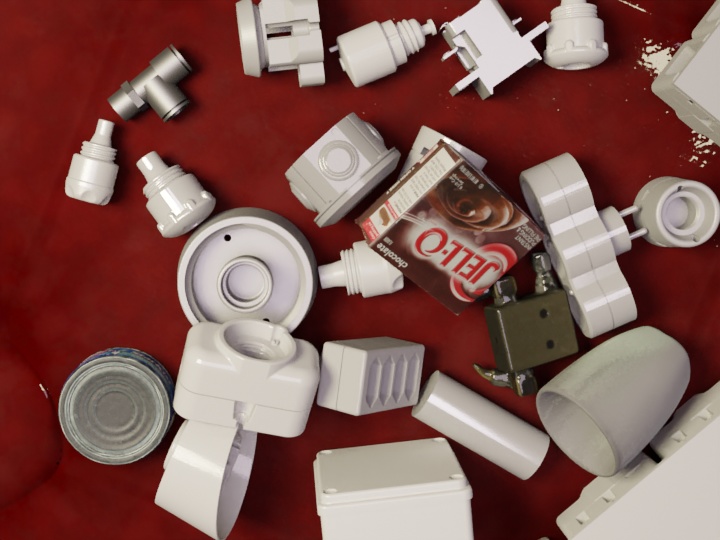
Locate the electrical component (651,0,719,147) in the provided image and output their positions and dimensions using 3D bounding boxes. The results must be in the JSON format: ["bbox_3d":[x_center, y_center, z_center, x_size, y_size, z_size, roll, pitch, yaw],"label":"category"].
[{"bbox_3d":[0.304,-0.169,0.807,0.089,0.061,0.150,37,92,-6],"label":"electrical component"}]

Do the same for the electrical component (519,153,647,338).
[{"bbox_3d":[0.181,-0.025,0.817,0.074,0.052,0.138,-23,96,-1],"label":"electrical component"}]

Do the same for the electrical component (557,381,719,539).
[{"bbox_3d":[0.259,0.180,0.837,0.186,0.060,0.105,-40,96,1],"label":"electrical component"}]

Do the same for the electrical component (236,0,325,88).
[{"bbox_3d":[-0.059,-0.172,0.786,0.057,0.058,0.078,-7,96,-6],"label":"electrical component"}]

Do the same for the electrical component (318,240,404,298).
[{"bbox_3d":[0.000,0.000,0.812,0.062,0.043,0.043,-11,96,-1],"label":"electrical component"}]

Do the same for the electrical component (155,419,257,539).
[{"bbox_3d":[-0.108,0.142,0.793,0.064,0.099,0.099,24,93,1],"label":"electrical component"}]

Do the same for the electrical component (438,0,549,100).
[{"bbox_3d":[0.096,-0.168,0.804,0.081,0.042,0.063,-35,94,-1],"label":"electrical component"}]

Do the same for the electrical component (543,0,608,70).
[{"bbox_3d":[0.161,-0.183,0.806,0.048,0.048,0.062,-2,88,-4],"label":"electrical component"}]

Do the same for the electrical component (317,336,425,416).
[{"bbox_3d":[-0.006,0.074,0.808,0.076,0.083,0.047,10,96,34],"label":"electrical component"}]

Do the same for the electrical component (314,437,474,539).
[{"bbox_3d":[0.023,0.171,0.797,0.109,0.108,0.056,-6,98,-3],"label":"electrical component"}]

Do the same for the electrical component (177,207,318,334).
[{"bbox_3d":[-0.084,0.008,0.799,0.108,0.060,0.108,0,95,-4],"label":"electrical component"}]

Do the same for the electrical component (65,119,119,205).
[{"bbox_3d":[-0.195,-0.081,0.797,0.035,0.035,0.061,15,92,-5],"label":"electrical component"}]

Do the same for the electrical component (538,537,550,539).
[{"bbox_3d":[0.119,0.249,0.816,0.100,0.099,0.048,-26,83,-1],"label":"electrical component"}]

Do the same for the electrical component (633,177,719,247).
[{"bbox_3d":[0.243,-0.044,0.822,0.055,0.047,0.055,0,95,-4],"label":"electrical component"}]

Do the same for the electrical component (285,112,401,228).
[{"bbox_3d":[-0.013,-0.073,0.787,0.080,0.080,0.051,-42,91,1],"label":"electrical component"}]

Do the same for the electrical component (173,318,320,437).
[{"bbox_3d":[-0.079,0.074,0.762,0.095,0.053,0.059,12,117,-10],"label":"electrical component"}]

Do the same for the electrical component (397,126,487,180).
[{"bbox_3d":[0.060,-0.074,0.805,0.055,0.055,0.047,28,97,-6],"label":"electrical component"}]

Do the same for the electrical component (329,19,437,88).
[{"bbox_3d":[0.019,-0.166,0.800,0.078,0.040,0.040,-23,96,-1],"label":"electrical component"}]

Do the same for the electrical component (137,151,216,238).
[{"bbox_3d":[-0.141,-0.058,0.798,0.048,0.048,0.062,-36,90,0],"label":"electrical component"}]
